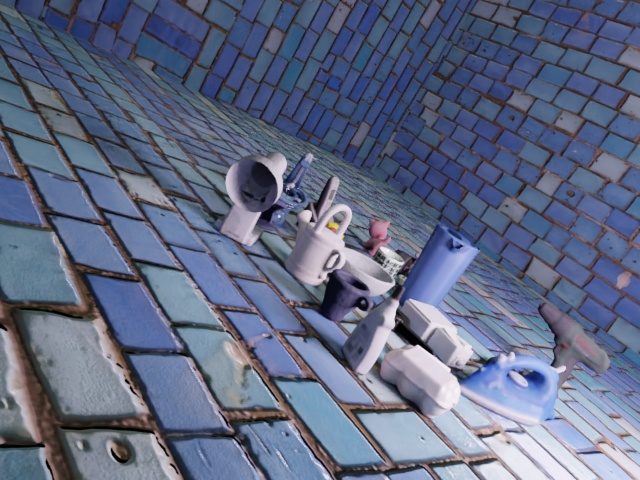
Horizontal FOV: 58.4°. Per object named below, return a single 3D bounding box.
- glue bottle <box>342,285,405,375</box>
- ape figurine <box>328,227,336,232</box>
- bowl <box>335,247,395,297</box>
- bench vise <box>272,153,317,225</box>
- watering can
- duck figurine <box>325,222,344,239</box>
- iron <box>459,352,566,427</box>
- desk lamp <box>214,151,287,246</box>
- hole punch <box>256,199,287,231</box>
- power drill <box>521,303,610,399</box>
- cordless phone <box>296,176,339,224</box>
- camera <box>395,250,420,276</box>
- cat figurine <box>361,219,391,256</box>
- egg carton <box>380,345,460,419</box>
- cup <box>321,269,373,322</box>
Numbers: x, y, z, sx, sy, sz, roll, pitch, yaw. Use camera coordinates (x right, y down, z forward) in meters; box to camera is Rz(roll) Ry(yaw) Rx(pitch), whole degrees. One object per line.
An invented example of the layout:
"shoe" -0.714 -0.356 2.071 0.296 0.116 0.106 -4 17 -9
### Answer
"glue bottle" 0.104 0.154 1.032 0.037 0.173 0.078 24 16 -26
"ape figurine" 0.014 0.005 1.524 0.076 0.092 0.077 26 15 -18
"bowl" 0.100 0.092 1.439 0.167 0.074 0.167 29 14 -8
"bench vise" -0.090 -0.164 1.628 0.122 0.219 0.207 24 16 -27
"watering can" 0.000 -0.004 1.317 0.172 0.194 0.101 35 15 16
"duck figurine" 0.018 -0.011 1.602 0.105 0.086 0.077 25 15 -23
"iron" 0.421 0.302 1.242 0.259 0.141 0.118 23 16 -29
"desk lamp" -0.152 -0.101 1.296 0.118 0.213 0.203 31 14 -1
"hole punch" -0.159 -0.088 1.493 0.109 0.091 0.100 15 21 -47
"power drill" 0.633 0.307 1.524 0.229 0.208 0.076 33 14 7
"cordless phone" 0.024 -0.103 1.723 0.094 0.185 0.148 35 14 15
"camera" 0.298 0.083 1.825 0.136 0.101 0.143 36 15 20
"cat figurine" 0.197 -0.012 1.908 0.067 0.117 0.127 23 16 -29
"egg carton" 0.186 0.258 1.058 0.150 0.069 0.107 37 15 25
"cup" 0.052 0.128 1.176 0.092 0.095 0.117 14 22 -49
